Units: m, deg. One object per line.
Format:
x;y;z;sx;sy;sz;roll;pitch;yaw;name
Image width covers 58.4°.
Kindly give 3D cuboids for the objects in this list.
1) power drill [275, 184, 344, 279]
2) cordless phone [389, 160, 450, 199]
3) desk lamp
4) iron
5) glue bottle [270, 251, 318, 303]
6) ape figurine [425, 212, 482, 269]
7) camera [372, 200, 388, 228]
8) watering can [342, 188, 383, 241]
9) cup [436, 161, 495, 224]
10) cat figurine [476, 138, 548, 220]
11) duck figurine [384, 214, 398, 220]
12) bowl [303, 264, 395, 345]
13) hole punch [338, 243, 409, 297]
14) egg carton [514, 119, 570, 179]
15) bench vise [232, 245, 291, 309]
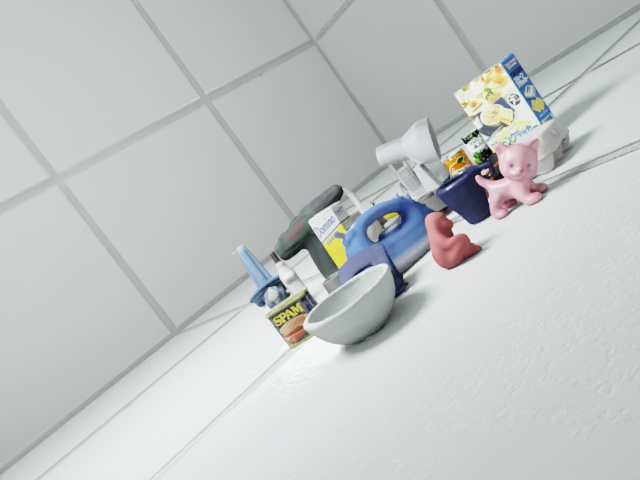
0.013;0.005;1.412;0.229;0.208;0.075;-35;6;12;power drill
0.288;-0.218;1.725;0.147;0.185;0.094;-36;6;0;cordless phone
0.266;-0.202;1.587;0.203;0.213;0.118;-33;6;23;desk lamp
0.146;-0.020;1.164;0.259;0.141;0.118;-39;6;-25;iron
-0.056;0.096;1.249;0.037;0.173;0.078;-37;6;-8;glue bottle
0.206;-0.006;0.934;0.076;0.092;0.078;-34;6;17;ape figurine
0.173;-0.067;1.601;0.143;0.101;0.137;-31;8;41;camera
0.094;-0.051;1.468;0.172;0.194;0.101;-30;8;44;watering can
0.290;-0.086;1.075;0.117;0.095;0.092;-33;7;29;cup
0.326;-0.114;0.977;0.127;0.118;0.067;-30;8;45;cat figurine
0.209;-0.066;1.451;0.104;0.086;0.078;-33;7;28;duck figurine
0.060;0.114;0.907;0.167;0.075;0.167;-36;6;4;bowl
0.091;0.068;1.023;0.108;0.091;0.101;-35;6;12;hole punch
0.426;-0.174;1.123;0.107;0.069;0.151;-30;8;48;egg carton
-0.121;0.098;1.388;0.122;0.220;0.207;-38;6;-23;bench vise
